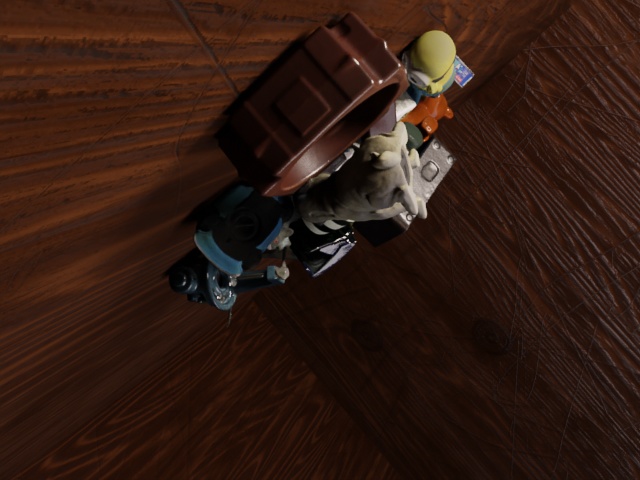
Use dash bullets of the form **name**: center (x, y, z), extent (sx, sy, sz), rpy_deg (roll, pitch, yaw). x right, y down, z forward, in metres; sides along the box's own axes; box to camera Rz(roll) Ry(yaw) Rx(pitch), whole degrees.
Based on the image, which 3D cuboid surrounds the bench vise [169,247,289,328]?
- **bench vise**: center (-0.166, 0.080, 1.043), extent (0.241, 0.129, 0.223), rpy_deg (-9, 158, 17)

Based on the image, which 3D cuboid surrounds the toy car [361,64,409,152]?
- **toy car**: center (0.084, -0.169, 0.791), extent (0.089, 0.053, 0.201), rpy_deg (-25, 135, -13)

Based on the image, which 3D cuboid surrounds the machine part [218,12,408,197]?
- **machine part**: center (-0.004, -0.143, 0.602), extent (0.201, 0.087, 0.201), rpy_deg (-42, 176, 13)

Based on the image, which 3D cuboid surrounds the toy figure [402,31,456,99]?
- **toy figure**: center (0.187, -0.291, 0.898), extent (0.089, 0.082, 0.180), rpy_deg (-61, 164, 14)

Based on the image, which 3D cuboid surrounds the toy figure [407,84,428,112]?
- **toy figure**: center (0.182, -0.291, 1.044), extent (0.154, 0.058, 0.064), rpy_deg (-41, 175, -28)

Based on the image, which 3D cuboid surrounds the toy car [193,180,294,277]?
- **toy car**: center (-0.121, -0.030, 0.813), extent (0.161, 0.109, 0.103), rpy_deg (-51, -157, -14)

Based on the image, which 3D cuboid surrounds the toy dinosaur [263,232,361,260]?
- **toy dinosaur**: center (0.002, -0.025, 1.427), extent (0.405, 0.192, 0.131), rpy_deg (-41, 178, 4)

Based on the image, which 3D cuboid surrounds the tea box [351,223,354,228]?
- **tea box**: center (0.015, -0.063, 1.168), extent (0.098, 0.068, 0.170), rpy_deg (-64, -154, 18)

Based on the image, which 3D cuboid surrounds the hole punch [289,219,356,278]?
- **hole punch**: center (-0.002, -0.003, 1.030), extent (0.116, 0.142, 0.092), rpy_deg (-23, 138, -17)

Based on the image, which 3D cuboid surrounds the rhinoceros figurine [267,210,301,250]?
- **rhinoceros figurine**: center (-0.091, -0.032, 0.940), extent (0.073, 0.112, 0.190), rpy_deg (-40, -174, 40)

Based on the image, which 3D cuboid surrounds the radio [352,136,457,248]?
- **radio**: center (0.171, -0.099, 1.075), extent (0.229, 0.073, 0.131), rpy_deg (-53, -170, -26)

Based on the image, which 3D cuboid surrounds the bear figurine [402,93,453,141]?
- **bear figurine**: center (0.224, -0.281, 1.164), extent (0.196, 0.120, 0.132), rpy_deg (-41, 174, -27)

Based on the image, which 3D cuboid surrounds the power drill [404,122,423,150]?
- **power drill**: center (0.100, -0.122, 1.066), extent (0.232, 0.086, 0.207), rpy_deg (-40, -175, 40)

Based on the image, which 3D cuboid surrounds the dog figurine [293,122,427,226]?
- **dog figurine**: center (0.033, -0.073, 0.726), extent (0.191, 0.121, 0.172), rpy_deg (-9, 156, 19)

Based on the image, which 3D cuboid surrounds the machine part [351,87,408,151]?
- **machine part**: center (0.071, -0.199, 0.821), extent (0.139, 0.084, 0.039), rpy_deg (-50, -156, 28)
